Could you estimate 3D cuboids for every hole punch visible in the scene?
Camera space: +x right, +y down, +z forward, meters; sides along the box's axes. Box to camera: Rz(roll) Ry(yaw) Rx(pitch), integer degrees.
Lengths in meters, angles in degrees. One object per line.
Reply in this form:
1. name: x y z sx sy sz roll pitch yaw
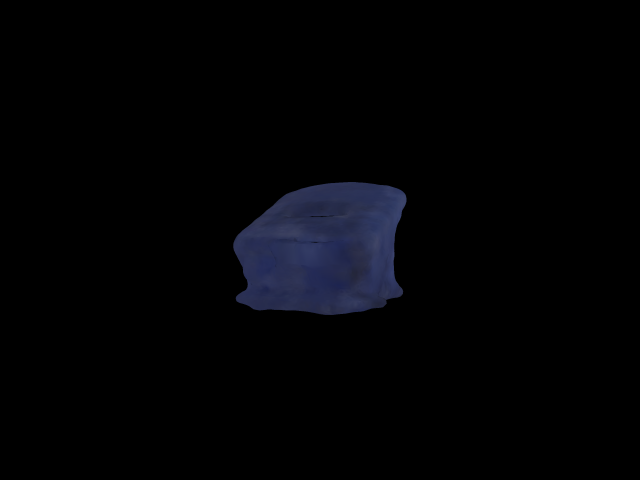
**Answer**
1. hole punch: 0.004 0.001 0.400 0.108 0.091 0.101 0 0 24
